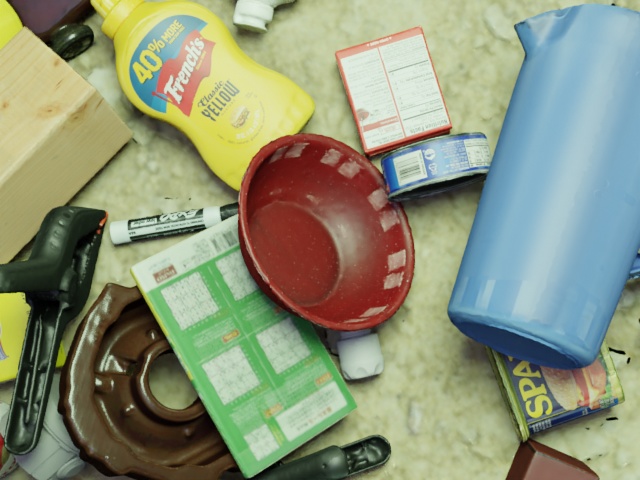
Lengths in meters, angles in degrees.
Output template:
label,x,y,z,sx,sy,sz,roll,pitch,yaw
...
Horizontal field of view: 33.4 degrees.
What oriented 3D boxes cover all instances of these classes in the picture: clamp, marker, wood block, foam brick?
label,x,y,z,sx,sy,sz,roll,pitch,yaw
clamp,-0.206,0.047,0.812,0.036,0.210,0.165,7,119,5
marker,-0.112,-0.015,0.876,0.121,0.020,0.020,-9,87,6
wood block,-0.259,-0.052,0.834,0.090,0.090,0.206,41,83,21
clamp,-0.026,0.190,0.833,0.172,0.120,0.039,-24,71,26
foam brick,0.173,0.187,0.811,0.053,0.078,0.051,23,89,6

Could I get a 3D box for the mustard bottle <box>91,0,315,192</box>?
label,x,y,z,sx,sy,sz,roll,pitch,yaw
mustard bottle,-0.103,-0.132,0.846,0.191,0.058,0.096,40,96,-3

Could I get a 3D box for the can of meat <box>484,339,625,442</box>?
label,x,y,z,sx,sy,sz,roll,pitch,yaw
can of meat,0.177,0.093,0.825,0.084,0.057,0.102,-20,86,2

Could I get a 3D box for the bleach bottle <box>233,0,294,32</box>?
label,x,y,z,sx,sy,sz,roll,pitch,yaw
bleach bottle,-0.039,-0.295,0.859,0.102,0.068,0.251,12,91,6

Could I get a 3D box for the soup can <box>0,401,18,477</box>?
label,x,y,z,sx,sy,sz,roll,pitch,yaw
soup can,-0.281,0.165,0.845,0.068,0.102,0.068,0,88,6

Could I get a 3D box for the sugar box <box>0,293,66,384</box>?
label,x,y,z,sx,sy,sz,roll,pitch,yaw
sugar box,-0.306,0.083,0.879,0.176,0.048,0.093,-16,85,4

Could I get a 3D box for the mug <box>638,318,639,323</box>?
label,x,y,z,sx,sy,sz,roll,pitch,yaw
mug,0.309,0.053,0.803,0.117,0.093,0.081,32,86,-25

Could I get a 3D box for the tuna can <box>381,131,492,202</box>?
label,x,y,z,sx,sy,sz,roll,pitch,yaw
tuna can,0.090,-0.056,0.824,0.086,0.086,0.034,-14,85,5

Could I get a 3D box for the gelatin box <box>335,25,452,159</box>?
label,x,y,z,sx,sy,sz,roll,pitch,yaw
gelatin box,0.059,-0.118,0.858,0.073,0.030,0.089,-17,86,3

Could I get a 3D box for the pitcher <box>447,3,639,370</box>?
label,x,y,z,sx,sy,sz,roll,pitch,yaw
pitcher,0.189,-0.031,0.769,0.149,0.145,0.243,15,76,26

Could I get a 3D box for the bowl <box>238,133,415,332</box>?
label,x,y,z,sx,sy,sz,roll,pitch,yaw
bowl,-0.005,0.001,0.823,0.161,0.055,0.162,16,59,-30
